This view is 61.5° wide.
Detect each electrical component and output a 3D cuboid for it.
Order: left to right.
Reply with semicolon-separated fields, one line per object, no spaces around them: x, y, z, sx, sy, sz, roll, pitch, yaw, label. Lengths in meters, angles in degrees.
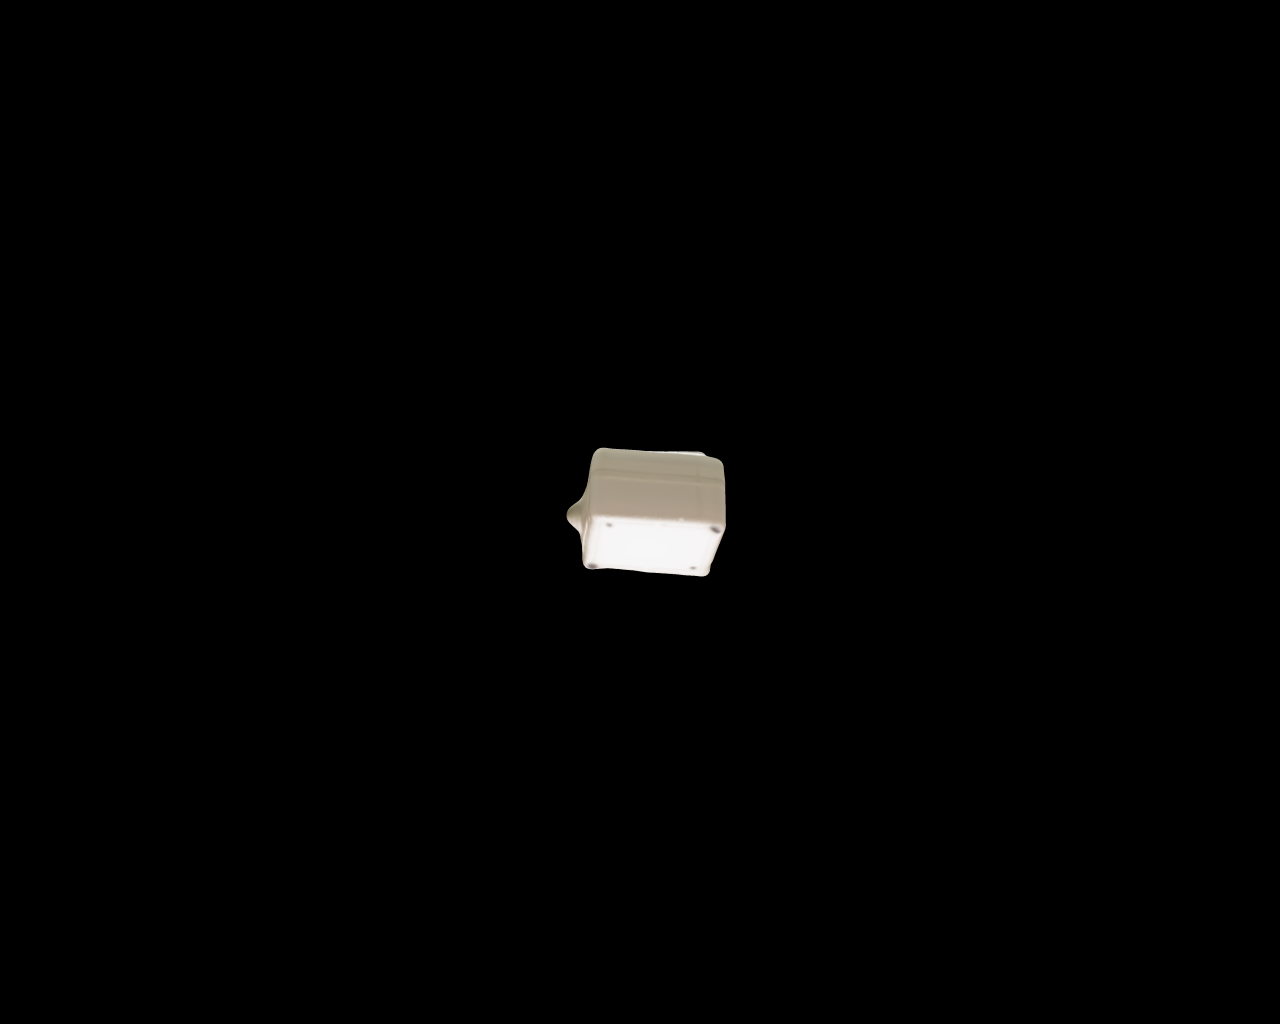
0.001;-0.003;0.650;0.096;0.061;0.061;5;-36;-7;electrical component
